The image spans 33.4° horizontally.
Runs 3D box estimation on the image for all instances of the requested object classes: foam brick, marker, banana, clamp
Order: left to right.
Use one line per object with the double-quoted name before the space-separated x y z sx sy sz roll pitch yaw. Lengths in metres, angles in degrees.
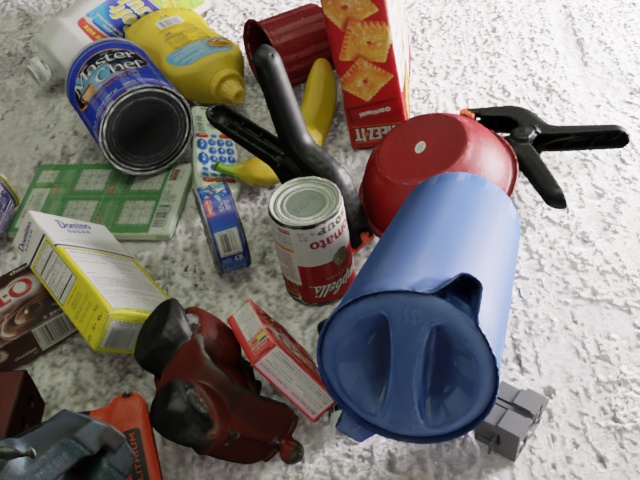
"foam brick" -0.271 0.156 0.898 0.051 0.053 0.078 -4 45 7
"banana" -0.027 -0.115 1.117 0.197 0.069 0.037 -50 12 -33
"clamp" -0.020 -0.080 1.002 0.036 0.165 0.210 -40 87 -25
"marker" 0.013 0.114 0.904 0.020 0.020 0.121 -11 44 1
"clamp" 0.203 -0.088 1.054 0.172 0.039 0.120 16 46 35

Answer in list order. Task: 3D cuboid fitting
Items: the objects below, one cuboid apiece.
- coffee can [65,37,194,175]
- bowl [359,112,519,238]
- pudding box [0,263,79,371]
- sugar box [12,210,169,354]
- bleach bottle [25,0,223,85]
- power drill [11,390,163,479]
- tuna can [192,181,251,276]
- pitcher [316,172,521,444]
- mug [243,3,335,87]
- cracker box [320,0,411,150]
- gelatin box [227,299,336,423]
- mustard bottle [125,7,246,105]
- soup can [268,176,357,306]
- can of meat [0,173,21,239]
"coffee can" -0.206 -0.145 1.143 0.102 0.103 0.140 -25 38 -13
"bowl" 0.105 -0.071 1.023 0.162 0.055 0.162 -14 47 15
"pudding box" -0.287 0.074 0.995 0.113 0.039 0.090 -29 46 -17
"sugar box" -0.202 0.040 0.976 0.176 0.093 0.048 39 107 41
"bleach bottle" -0.244 -0.264 1.301 0.250 0.102 0.068 -40 29 -17
"power drill" -0.212 0.200 0.811 0.187 0.057 0.184 -11 73 -10
"tuna can" -0.092 -0.012 1.006 0.033 0.086 0.086 -17 44 -8
"pitcher" 0.087 0.047 0.859 0.149 0.145 0.242 -8 24 22
"mug" -0.034 -0.216 1.211 0.081 0.093 0.117 -24 9 -20
"cracker box" 0.048 -0.226 1.102 0.072 0.213 0.164 -4 44 10
"gelatin box" -0.030 0.098 0.870 0.030 0.089 0.073 -42 32 3
"mustard bottle" -0.142 -0.206 1.235 0.096 0.058 0.192 -24 44 -25
"soup can" -0.006 0.001 0.962 0.068 0.102 0.068 -6 44 6
"can of meat" -0.369 -0.019 1.090 0.102 0.057 0.084 -7 47 18
